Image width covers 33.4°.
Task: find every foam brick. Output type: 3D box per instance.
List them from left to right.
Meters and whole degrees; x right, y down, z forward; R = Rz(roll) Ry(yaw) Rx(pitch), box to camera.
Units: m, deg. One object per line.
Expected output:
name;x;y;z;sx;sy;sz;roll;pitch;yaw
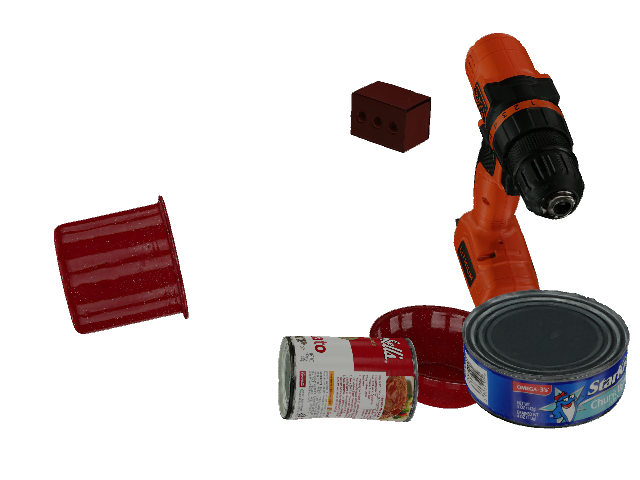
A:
foam brick;0.078;-0.140;1.198;0.078;0.053;0.051;23;37;34

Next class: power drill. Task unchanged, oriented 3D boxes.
power drill;0.142;-0.031;0.778;0.057;0.188;0.184;-3;42;-4

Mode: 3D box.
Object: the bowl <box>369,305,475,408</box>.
bowl;0.129;0.129;1.123;0.162;0.055;0.162;5;25;-2

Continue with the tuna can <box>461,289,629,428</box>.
tuna can;0.118;0.062;0.565;0.086;0.034;0.086;-4;27;2

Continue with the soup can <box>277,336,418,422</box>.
soup can;0.020;0.111;0.855;0.102;0.068;0.068;2;0;-10

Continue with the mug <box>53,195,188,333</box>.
mug;-0.148;0.018;0.788;0.081;0.093;0.117;-12;18;-10
